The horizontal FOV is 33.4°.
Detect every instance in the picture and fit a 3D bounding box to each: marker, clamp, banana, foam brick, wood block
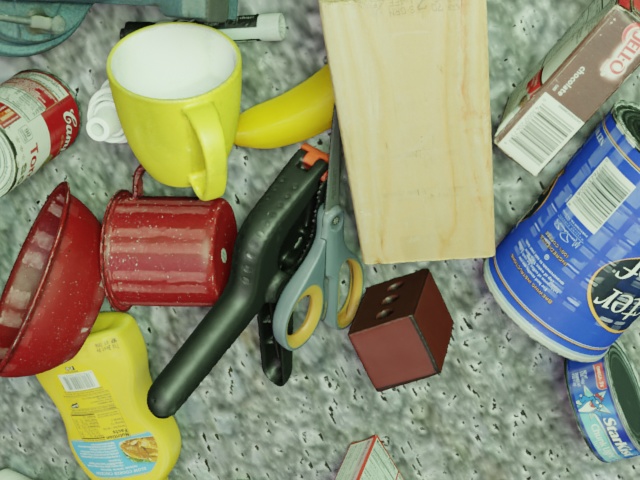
[{"bbox_3d":[-0.084,-0.146,0.748,0.121,0.020,0.020,0,115,16],"label":"marker"},{"bbox_3d":[-0.036,0.032,0.780,0.036,0.164,0.210,29,99,25],"label":"clamp"},{"bbox_3d":[0.012,-0.119,0.727,0.198,0.037,0.070,-48,66,26],"label":"banana"},{"bbox_3d":[0.060,0.064,0.777,0.053,0.078,0.051,-20,107,21],"label":"foam brick"},{"bbox_3d":[0.057,-0.088,0.650,0.090,0.091,0.206,-4,137,7],"label":"wood block"}]

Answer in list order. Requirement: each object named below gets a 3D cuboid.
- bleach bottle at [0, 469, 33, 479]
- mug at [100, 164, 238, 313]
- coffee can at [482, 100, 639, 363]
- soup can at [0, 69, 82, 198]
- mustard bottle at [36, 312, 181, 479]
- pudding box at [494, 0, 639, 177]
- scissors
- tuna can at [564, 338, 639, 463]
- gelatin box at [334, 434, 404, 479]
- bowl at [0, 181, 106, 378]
[{"bbox_3d":[-0.214,0.260,0.937,0.251,0.068,0.102,21,138,21],"label":"bleach bottle"},{"bbox_3d":[-0.109,-0.003,0.789,0.081,0.093,0.117,1,102,10],"label":"mug"},{"bbox_3d":[0.187,-0.004,0.693,0.103,0.102,0.140,34,119,-2],"label":"coffee can"},{"bbox_3d":[-0.225,-0.077,0.774,0.068,0.102,0.068,6,116,13],"label":"soup can"},{"bbox_3d":[-0.169,0.156,0.897,0.096,0.058,0.191,-11,112,20],"label":"mustard bottle"},{"bbox_3d":[0.160,-0.103,0.660,0.039,0.090,0.114,40,120,-4],"label":"pudding box"},{"bbox_3d":[-0.005,0.001,0.742,0.016,0.096,0.202,29,147,33],"label":"scissors"},{"bbox_3d":[0.205,0.113,0.755,0.034,0.086,0.086,-21,108,26],"label":"tuna can"},{"bbox_3d":[0.041,0.211,0.847,0.030,0.089,0.073,-24,107,27],"label":"gelatin box"},{"bbox_3d":[-0.199,0.039,0.806,0.055,0.162,0.162,23,122,-21],"label":"bowl"}]
